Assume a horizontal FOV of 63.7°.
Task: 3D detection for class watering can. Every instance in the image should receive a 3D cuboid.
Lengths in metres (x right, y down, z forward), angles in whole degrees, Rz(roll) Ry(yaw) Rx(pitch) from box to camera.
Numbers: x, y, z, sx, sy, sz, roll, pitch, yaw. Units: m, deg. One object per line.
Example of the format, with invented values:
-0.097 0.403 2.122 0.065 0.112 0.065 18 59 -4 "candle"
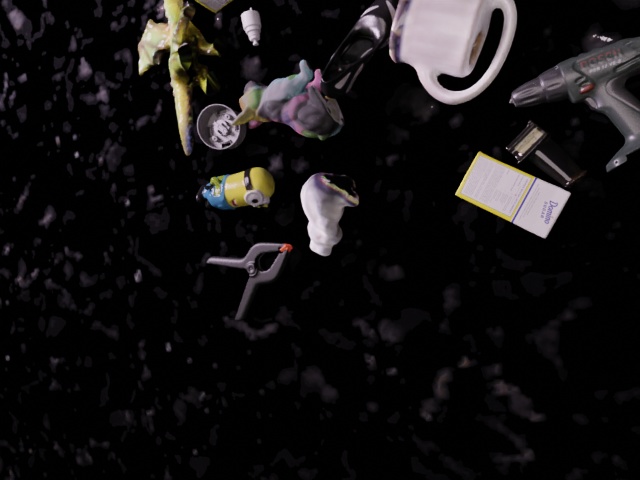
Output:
0.253 -0.428 0.942 0.225 0.104 0.345 20 100 21 "watering can"

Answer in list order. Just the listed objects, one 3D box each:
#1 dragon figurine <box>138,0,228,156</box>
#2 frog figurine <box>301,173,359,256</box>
-0.348 -0.421 1.216 0.244 0.122 0.407 20 101 39 "dragon figurine"
0.003 -0.053 1.056 0.157 0.122 0.140 -58 39 24 "frog figurine"
